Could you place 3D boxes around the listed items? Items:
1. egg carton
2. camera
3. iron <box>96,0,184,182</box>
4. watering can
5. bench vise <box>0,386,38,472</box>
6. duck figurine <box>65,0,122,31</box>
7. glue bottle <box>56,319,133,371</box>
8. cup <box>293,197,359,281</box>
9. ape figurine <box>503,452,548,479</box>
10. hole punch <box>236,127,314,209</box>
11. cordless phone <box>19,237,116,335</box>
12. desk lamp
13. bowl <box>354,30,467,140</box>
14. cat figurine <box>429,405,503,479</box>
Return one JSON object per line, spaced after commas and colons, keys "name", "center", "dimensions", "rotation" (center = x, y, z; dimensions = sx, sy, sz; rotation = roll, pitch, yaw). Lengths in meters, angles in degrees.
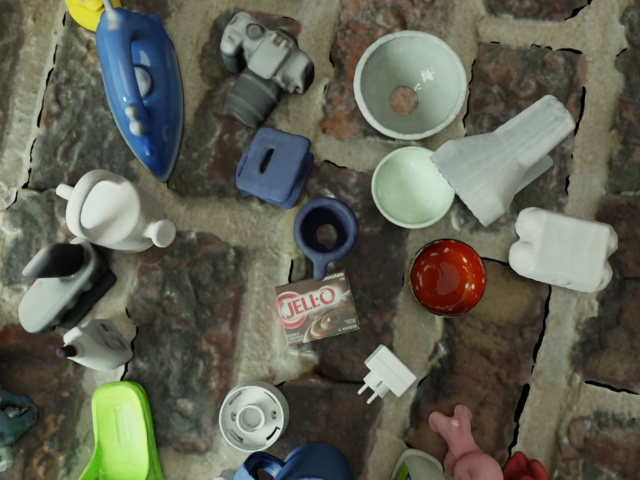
{"name": "egg carton", "center": [0.356, 0.015, 0.841], "dimensions": [0.150, 0.069, 0.107], "rotation": [12, 84, 2]}
{"name": "camera", "center": [-0.098, -0.251, 0.860], "dimensions": [0.143, 0.101, 0.137], "rotation": [33, 85, 4]}
{"name": "iron", "center": [-0.269, -0.222, 0.838], "dimensions": [0.118, 0.141, 0.258], "rotation": [-14, 83, -1]}
{"name": "watering can", "center": [-0.282, -0.040, 0.790], "dimensions": [0.173, 0.194, 0.101], "rotation": [1, 83, 1]}
{"name": "bench vise", "center": [-0.472, 0.206, 0.750], "dimensions": [0.207, 0.220, 0.121], "rotation": [36, 85, 5]}
{"name": "duck figurine", "center": [-0.361, -0.380, 0.884], "dimensions": [0.104, 0.086, 0.077], "rotation": [43, 86, 5]}
{"name": "glue bottle", "center": [-0.314, 0.146, 0.779], "dimensions": [0.037, 0.173, 0.078], "rotation": [-38, 84, -4]}
{"name": "cup", "center": [0.008, 0.003, 0.833], "dimensions": [0.091, 0.095, 0.118], "rotation": [7, 83, 2]}
{"name": "ape figurine", "center": [0.283, 0.344, 0.792], "dimensions": [0.078, 0.092, 0.076], "rotation": [-8, 83, 0]}
{"name": "hole punch", "center": [-0.070, -0.108, 0.848], "dimensions": [0.101, 0.091, 0.109], "rotation": [22, 84, 3]}
{"name": "cordless phone", "center": [-0.374, 0.059, 0.784], "dimensions": [0.094, 0.185, 0.148], "rotation": [36, 85, 5]}
{"name": "desk lamp", "center": [0.245, -0.109, 0.784], "dimensions": [0.203, 0.213, 0.118], "rotation": [-37, 84, -4]}
{"name": "bowl", "center": [0.133, -0.225, 0.868], "dimensions": [0.167, 0.075, 0.167], "rotation": [0, 83, 1]}
{"name": "cat figurine", "center": [0.205, 0.300, 0.785], "dimensions": [0.067, 0.118, 0.128], "rotation": [-21, 83, -2]}
